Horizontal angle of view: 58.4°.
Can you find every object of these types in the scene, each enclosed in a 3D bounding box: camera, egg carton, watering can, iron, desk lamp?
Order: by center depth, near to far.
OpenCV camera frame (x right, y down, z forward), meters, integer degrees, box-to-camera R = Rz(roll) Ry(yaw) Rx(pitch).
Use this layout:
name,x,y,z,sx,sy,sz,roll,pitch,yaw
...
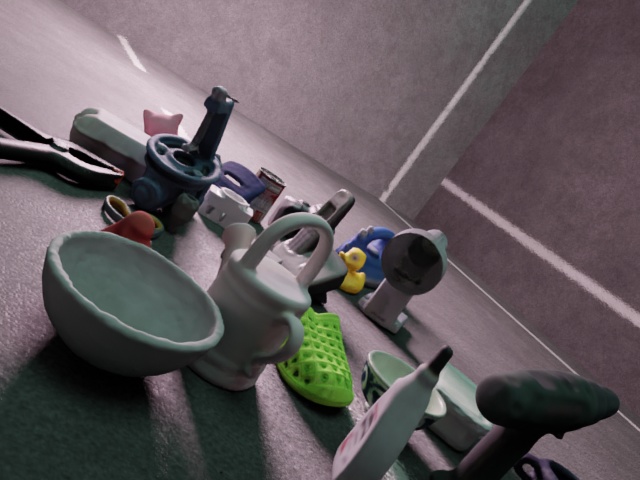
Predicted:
name,x,y,z,sx,sy,sz,roll,pitch,yaw
watering can,-0.063,0.047,0.601,0.172,0.194,0.101,41,12,23
egg carton,-0.334,-0.156,0.942,0.151,0.069,0.107,29,13,-28
desk lamp,0.169,0.070,1.127,0.118,0.213,0.204,38,12,12
camera,-0.025,-0.028,1.241,0.143,0.100,0.136,32,12,-19
iron,0.113,0.023,1.335,0.118,0.141,0.259,42,13,28

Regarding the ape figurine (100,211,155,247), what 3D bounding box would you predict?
name,x,y,z,sx,sy,sz,roll,pitch,yaw
ape figurine,-0.206,0.010,0.596,0.078,0.092,0.076,27,14,-36

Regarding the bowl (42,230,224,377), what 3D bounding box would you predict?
name,x,y,z,sx,sy,sz,roll,pitch,yaw
bowl,-0.173,0.067,0.506,0.167,0.074,0.167,34,12,-8

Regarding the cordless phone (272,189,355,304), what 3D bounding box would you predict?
name,x,y,z,sx,sy,sz,roll,pitch,yaw
cordless phone,0.009,0.004,1.005,0.094,0.185,0.147,26,15,-40

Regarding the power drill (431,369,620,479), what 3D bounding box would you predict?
name,x,y,z,sx,sy,sz,roll,pitch,yaw
power drill,0.238,0.237,0.677,0.230,0.208,0.075,26,15,-39

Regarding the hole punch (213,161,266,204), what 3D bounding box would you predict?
name,x,y,z,sx,sy,sz,roll,pitch,yaw
hole punch,-0.176,-0.102,1.127,0.108,0.091,0.101,39,12,13

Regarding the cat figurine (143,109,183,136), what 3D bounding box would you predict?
name,x,y,z,sx,sy,sz,roll,pitch,yaw
cat figurine,-0.286,-0.182,1.062,0.127,0.117,0.067,40,12,22

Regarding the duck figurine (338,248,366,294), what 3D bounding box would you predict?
name,x,y,z,sx,sy,sz,roll,pitch,yaw
duck figurine,0.064,0.058,1.193,0.105,0.086,0.077,26,15,-41

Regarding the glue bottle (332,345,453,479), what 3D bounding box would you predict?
name,x,y,z,sx,sy,sz,roll,pitch,yaw
glue bottle,0.074,0.170,0.560,0.037,0.173,0.078,35,11,-4

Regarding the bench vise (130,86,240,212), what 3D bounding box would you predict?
name,x,y,z,sx,sy,sz,roll,pitch,yaw
bench vise,-0.203,-0.151,0.923,0.122,0.219,0.207,33,12,-12

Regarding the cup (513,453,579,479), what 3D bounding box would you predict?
name,x,y,z,sx,sy,sz,roll,pitch,yaw
cup,0.270,0.325,0.700,0.117,0.095,0.092,37,12,7
